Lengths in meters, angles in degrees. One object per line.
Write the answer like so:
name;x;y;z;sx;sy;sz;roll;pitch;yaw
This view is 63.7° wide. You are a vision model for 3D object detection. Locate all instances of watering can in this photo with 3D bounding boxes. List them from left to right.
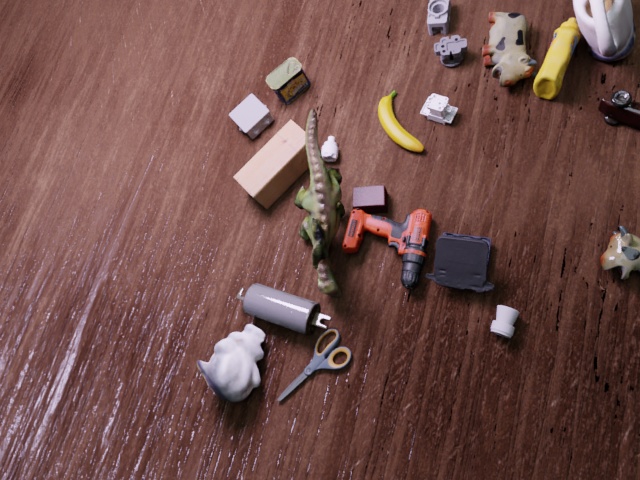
watering can;0.615;-0.540;1.130;0.103;0.222;0.353;-11;67;35

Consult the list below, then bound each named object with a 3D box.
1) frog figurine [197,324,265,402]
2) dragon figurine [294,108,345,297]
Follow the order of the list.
frog figurine;-0.178;0.275;1.153;0.160;0.122;0.137;-39;97;-8
dragon figurine;0.003;-0.056;1.117;0.122;0.402;0.248;-9;29;0
